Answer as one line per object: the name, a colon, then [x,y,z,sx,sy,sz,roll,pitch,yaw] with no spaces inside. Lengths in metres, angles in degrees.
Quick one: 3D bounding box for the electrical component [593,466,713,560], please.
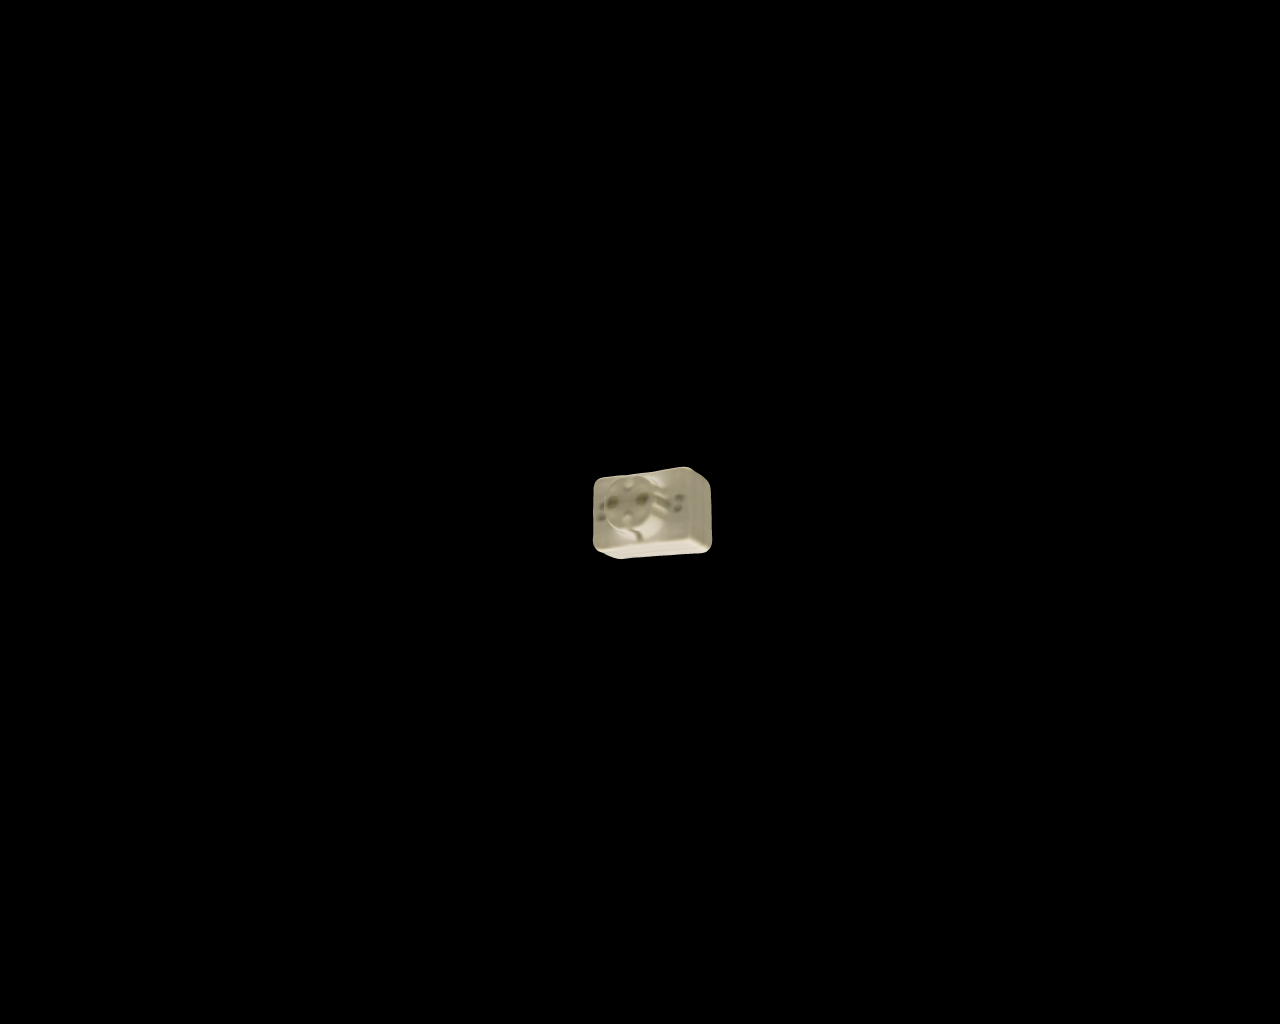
electrical component: [0.001,-0.003,0.650,0.066,0.047,0.076,-6,-15,22]
